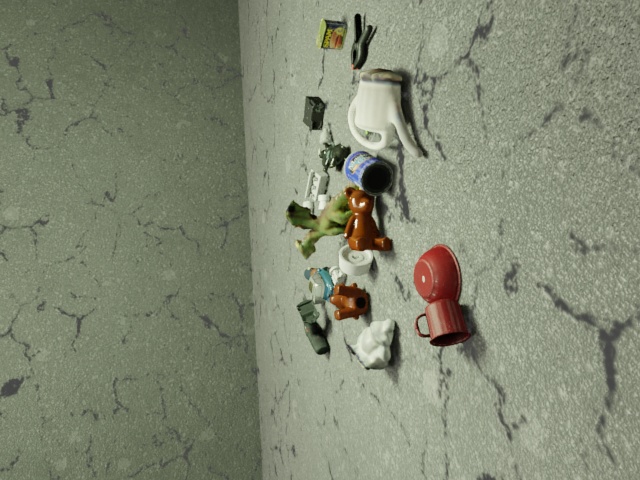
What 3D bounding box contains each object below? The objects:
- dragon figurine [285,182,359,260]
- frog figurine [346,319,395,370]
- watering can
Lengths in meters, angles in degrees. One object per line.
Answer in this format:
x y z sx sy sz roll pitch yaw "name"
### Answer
0.005 -0.088 1.742 0.125 0.243 0.400 -105 20 -46 "dragon figurine"
0.174 0.298 1.519 0.159 0.122 0.139 -51 19 7 "frog figurine"
0.182 -0.352 1.414 0.352 0.104 0.221 34 124 54 "watering can"
